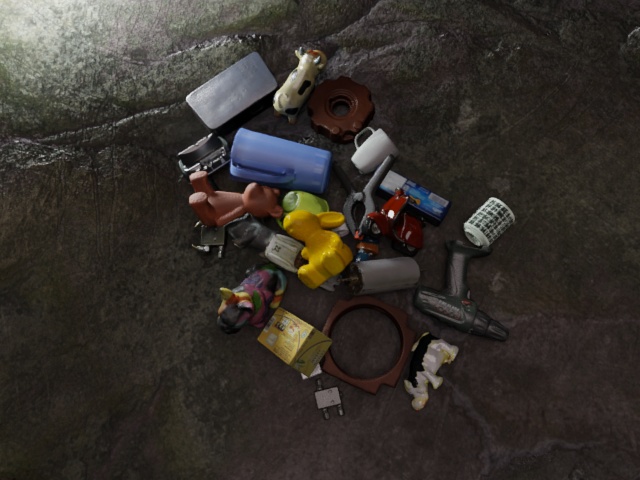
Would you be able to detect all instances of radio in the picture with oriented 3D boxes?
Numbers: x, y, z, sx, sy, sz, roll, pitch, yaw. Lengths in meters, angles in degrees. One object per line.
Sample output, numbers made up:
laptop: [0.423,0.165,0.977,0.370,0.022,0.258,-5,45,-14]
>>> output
radio: [-0.223,-0.377,1.420,0.229,0.073,0.131,-36,77,-4]

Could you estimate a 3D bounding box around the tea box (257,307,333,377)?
tea box: [-0.060,0.225,1.206,0.068,0.170,0.098,40,80,-31]

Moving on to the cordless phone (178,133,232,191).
cordless phone: [-0.264,-0.165,1.375,0.146,0.089,0.184,-33,87,-5]

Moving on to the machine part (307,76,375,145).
machine part: [0.055,-0.341,1.400,0.179,0.056,0.179,-1,74,4]

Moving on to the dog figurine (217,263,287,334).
dog figurine: [-0.157,0.126,1.213,0.108,0.219,0.191,33,81,7]

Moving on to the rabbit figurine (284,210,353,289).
rabbit figurine: [-0.002,-0.004,1.213,0.173,0.122,0.162,46,49,-2]

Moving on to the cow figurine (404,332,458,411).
cow figurine: [0.235,0.296,1.220,0.098,0.068,0.167,31,77,16]

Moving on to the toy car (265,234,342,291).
toy car: [-0.035,0.055,1.280,0.201,0.056,0.073,28,75,-14]

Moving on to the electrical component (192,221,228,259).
electrical component: [-0.273,-0.007,1.342,0.078,0.045,0.102,5,76,7]

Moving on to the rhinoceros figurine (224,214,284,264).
rhinoceros figurine: [-0.167,-0.025,1.325,0.190,0.073,0.112,35,82,11]

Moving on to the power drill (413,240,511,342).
power drill: [0.347,0.113,1.260,0.232,0.086,0.207,14,85,10]

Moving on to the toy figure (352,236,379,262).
toy figure: [0.106,0.040,1.299,0.064,0.057,0.154,20,74,5]

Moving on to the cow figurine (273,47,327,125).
cow figurine: [-0.051,-0.408,1.388,0.085,0.127,0.195,33,83,8]

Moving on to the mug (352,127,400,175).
mug: [0.127,-0.224,1.353,0.107,0.081,0.109,-40,83,4]

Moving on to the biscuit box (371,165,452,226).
biscuit box: [0.221,-0.108,1.326,0.203,0.062,0.059,30,79,10]

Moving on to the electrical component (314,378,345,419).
electrical component: [0.021,0.363,1.240,0.063,0.021,0.094,-15,75,0]

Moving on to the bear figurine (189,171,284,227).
bear figurine: [-0.191,-0.096,1.250,0.196,0.131,0.120,-12,47,4]

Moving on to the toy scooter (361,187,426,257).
toy scooter: [0.189,-0.045,1.264,0.183,0.075,0.135,26,89,-34]

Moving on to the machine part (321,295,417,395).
machine part: [0.105,0.236,1.235,0.201,0.087,0.201,23,80,9]

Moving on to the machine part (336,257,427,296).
machine part: [0.143,0.082,1.236,0.243,0.079,0.079,-5,73,-31]
